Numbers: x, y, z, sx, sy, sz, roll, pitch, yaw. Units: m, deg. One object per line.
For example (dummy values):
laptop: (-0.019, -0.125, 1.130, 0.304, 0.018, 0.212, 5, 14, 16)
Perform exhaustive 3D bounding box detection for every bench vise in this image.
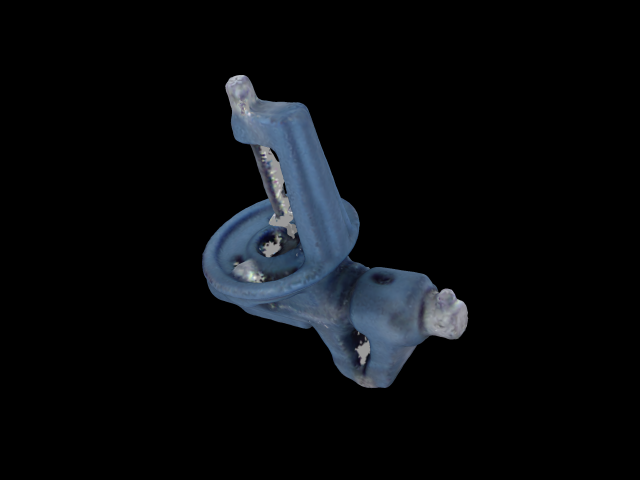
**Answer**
bench vise: (0.006, -0.007, 0.408, 0.207, 0.220, 0.121, 8, 45, 9)
